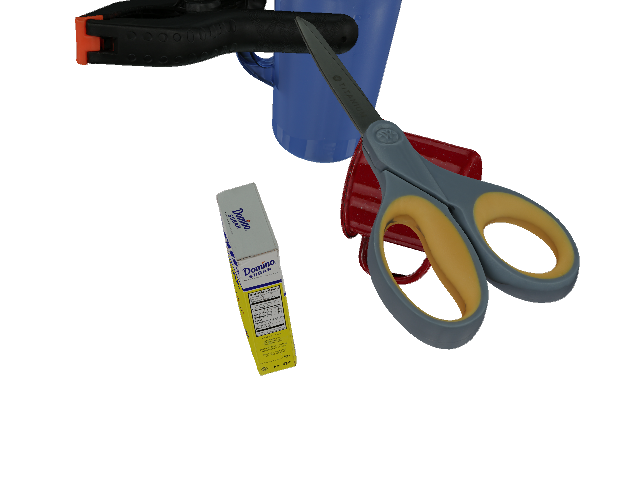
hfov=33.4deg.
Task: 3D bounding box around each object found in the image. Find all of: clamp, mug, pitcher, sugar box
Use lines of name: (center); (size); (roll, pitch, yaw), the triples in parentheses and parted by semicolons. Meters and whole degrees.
clamp: (-0.075, -0.137, 0.670); (0.171, 0.039, 0.120); (-7, 21, -26)
mug: (0.066, -0.024, 0.788); (0.082, 0.117, 0.093); (16, -2, 18)
pitcher: (0.000, -0.200, 1.101); (0.149, 0.243, 0.144); (31, 51, 20)
sugar box: (-0.061, 0.040, 1.024); (0.048, 0.093, 0.176); (-17, -43, -6)

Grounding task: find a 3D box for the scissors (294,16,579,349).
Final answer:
scissors: (0.049, -0.037, 0.470); (0.096, 0.202, 0.016); (-1, -42, -12)
